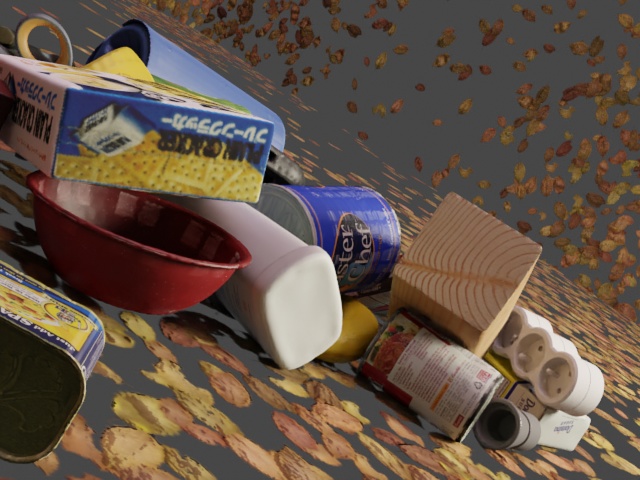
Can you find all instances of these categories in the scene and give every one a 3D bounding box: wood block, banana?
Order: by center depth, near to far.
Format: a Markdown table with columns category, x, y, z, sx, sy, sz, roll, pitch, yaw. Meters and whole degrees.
| category | x | y | z | sx | sy | sz | roll | pitch | yaw |
| --- | --- | --- | --- | --- | --- | --- | --- | --- | --- |
| banana | 0.020 | 0.075 | 0.931 | 0.070 | 0.037 | 0.197 | 33 | 10 | 11 |
| wood block | 0.120 | 0.053 | 0.946 | 0.091 | 0.090 | 0.206 | 34 | -16 | 13 |

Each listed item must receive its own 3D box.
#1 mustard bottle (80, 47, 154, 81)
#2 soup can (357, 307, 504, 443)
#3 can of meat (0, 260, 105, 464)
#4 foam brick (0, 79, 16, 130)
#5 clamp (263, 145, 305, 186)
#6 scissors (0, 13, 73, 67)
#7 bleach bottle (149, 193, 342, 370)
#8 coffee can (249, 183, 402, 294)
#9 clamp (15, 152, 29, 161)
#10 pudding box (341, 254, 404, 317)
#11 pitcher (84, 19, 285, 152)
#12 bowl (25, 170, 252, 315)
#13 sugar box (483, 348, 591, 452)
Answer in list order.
| category | x | y | z | sx | sy | sz | roll | pitch | yaw |
| --- | --- | --- | --- | --- | --- | --- | --- | --- | --- |
| mustard bottle | -0.160 | -0.083 | 1.003 | 0.191 | 0.058 | 0.096 | 53 | 49 | -4 |
| soup can | 0.091 | 0.111 | 0.877 | 0.102 | 0.068 | 0.068 | 34 | 10 | 14 |
| can of meat | -0.154 | 0.048 | 0.498 | 0.102 | 0.057 | 0.084 | 30 | 8 | -8 |
| foam brick | -0.264 | -0.087 | 0.772 | 0.052 | 0.078 | 0.051 | 24 | 11 | -34 |
| clamp | -0.056 | -0.062 | 1.194 | 0.120 | 0.039 | 0.171 | 5 | -27 | 26 |
| scissors | -0.210 | -0.115 | 0.919 | 0.201 | 0.096 | 0.016 | 37 | 10 | -32 |
| bleach bottle | -0.083 | -0.002 | 0.857 | 0.251 | 0.068 | 0.102 | 38 | -29 | 42 |
| coffee can | -0.006 | 0.001 | 0.958 | 0.103 | 0.103 | 0.140 | 37 | 22 | 29 |
| clamp | -0.261 | -0.112 | 1.023 | 0.165 | 0.036 | 0.209 | 48 | 13 | 28 |
| pudding box | 0.090 | 0.053 | 1.115 | 0.090 | 0.039 | 0.113 | -17 | -26 | 42 |
| pitcher | -0.157 | -0.142 | 1.269 | 0.242 | 0.149 | 0.145 | 26 | -5 | -42 |
| bowl | -0.131 | 0.007 | 0.731 | 0.162 | 0.055 | 0.162 | 21 | 11 | -4 |
| sugar box | 0.181 | 0.138 | 1.072 | 0.093 | 0.048 | 0.176 | 20 | 13 | -46 |
